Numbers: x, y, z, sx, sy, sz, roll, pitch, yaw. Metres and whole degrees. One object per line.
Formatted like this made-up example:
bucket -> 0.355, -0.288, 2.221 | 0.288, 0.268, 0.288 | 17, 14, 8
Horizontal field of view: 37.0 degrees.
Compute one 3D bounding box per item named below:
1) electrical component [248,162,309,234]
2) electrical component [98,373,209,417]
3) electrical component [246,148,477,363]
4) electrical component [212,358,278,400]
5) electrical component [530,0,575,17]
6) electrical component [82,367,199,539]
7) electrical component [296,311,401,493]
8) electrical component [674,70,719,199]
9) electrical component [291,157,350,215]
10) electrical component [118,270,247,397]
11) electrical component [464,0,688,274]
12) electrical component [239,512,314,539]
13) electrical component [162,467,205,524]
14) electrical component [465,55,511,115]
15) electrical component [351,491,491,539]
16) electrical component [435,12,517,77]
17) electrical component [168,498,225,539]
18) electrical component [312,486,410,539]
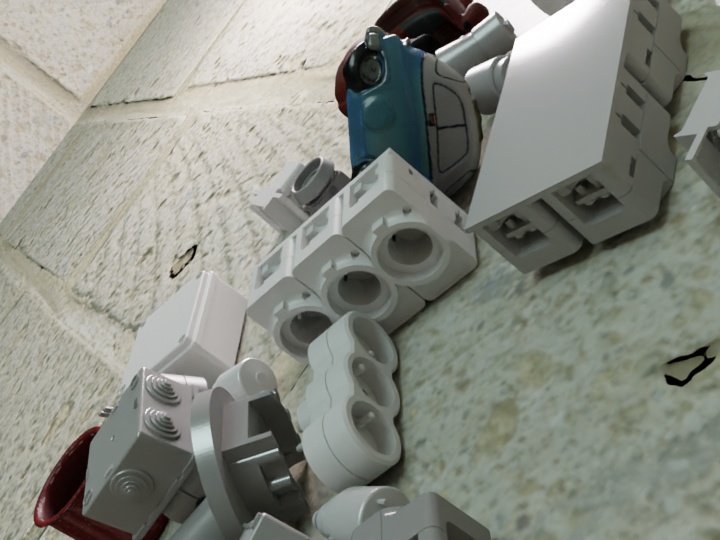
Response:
electrical component -> -0.069, -0.072, 1.061 | 0.063, 0.042, 0.081 | -54, 24, -9
electrical component -> -0.182, 0.123, 0.907 | 0.138, 0.074, 0.052 | 143, 131, -59
electrical component -> 0.000, 0.000, 0.774 | 0.150, 0.089, 0.061 | -40, 27, 26
electrical component -> -0.102, 0.101, 0.875 | 0.078, 0.040, 0.040 | -33, 30, 37
electrical component -> 0.170, -0.207, 0.807 | 0.073, 0.052, 0.138 | -56, 24, -9
electrical component -> -0.159, 0.131, 0.780 | 0.099, 0.048, 0.099 | -54, 24, 20
electrical component -> -0.016, 0.095, 0.716 | 0.074, 0.052, 0.138 | -40, 26, 24
electrical component -> 0.211, -0.078, 0.568 | 0.064, 0.042, 0.081 | 0, 56, 57
electrical component -> -0.028, -0.068, 0.963 | 0.066, 0.055, 0.048 | -57, 24, -12
electrical component -> -0.164, 0.073, 1.008 | 0.109, 0.056, 0.108 | -38, 27, 28
electrical component -> 0.143, -0.095, 0.688 | 0.105, 0.060, 0.186 | -27, 34, 44
electrical component -> -0.049, 0.181, 0.612 | 0.061, 0.061, 0.096 | -61, 2, -21
electrical component -> -0.119, 0.147, 0.815 | 0.059, 0.054, 0.095 | -59, 23, 8
electrical component -> 0.115, -0.148, 0.836 | 0.078, 0.040, 0.040 | -14, 43, 54
electrical component -> 0.022, 0.161, 0.555 | 0.089, 0.050, 0.055 | -41, 25, 24
electrical component -> 0.103, -0.189, 0.918 | 0.065, 0.044, 0.044 | -36, 28, 22
electrical component -> -0.115, 0.200, 0.757 | 0.081, 0.043, 0.043 | -49, 24, 7
electrical component -> -0.002, 0.147, 0.631 | 0.078, 0.040, 0.040 | -16, 42, 53
